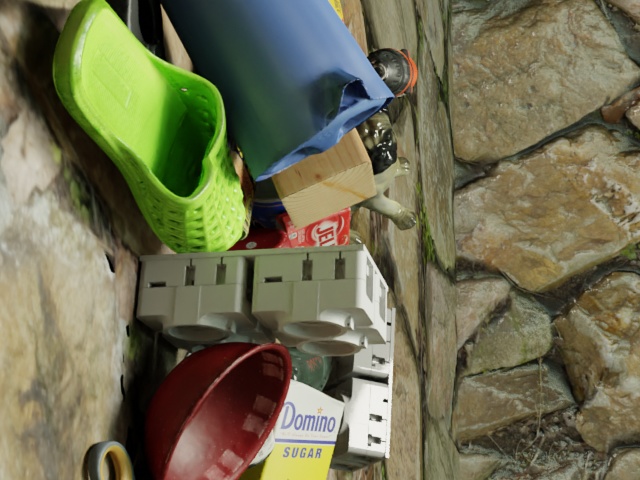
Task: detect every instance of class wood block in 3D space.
[{"bbox_3d":[-0.028,-0.129,1.030,0.091,0.090,0.206,69,-2,-71],"label":"wood block"}]

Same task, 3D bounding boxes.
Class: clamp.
[{"bbox_3d":[-0.144,-0.135,0.839,0.120,0.039,0.171,-83,164,-49],"label":"clamp"}]

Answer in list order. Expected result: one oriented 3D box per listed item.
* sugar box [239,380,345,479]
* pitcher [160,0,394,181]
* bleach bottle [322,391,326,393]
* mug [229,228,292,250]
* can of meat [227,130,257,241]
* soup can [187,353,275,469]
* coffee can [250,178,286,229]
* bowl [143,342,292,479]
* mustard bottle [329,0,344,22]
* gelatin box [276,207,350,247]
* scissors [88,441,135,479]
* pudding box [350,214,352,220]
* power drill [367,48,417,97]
[{"bbox_3d":[-0.037,0.229,1.038,0.093,0.048,0.176,31,70,-43],"label":"sugar box"},{"bbox_3d":[-0.059,-0.176,0.880,0.243,0.149,0.144,59,21,1],"label":"pitcher"},{"bbox_3d":[0.028,0.161,1.436,0.102,0.068,0.251,57,31,-64],"label":"bleach bottle"},{"bbox_3d":[-0.069,0.045,1.032,0.117,0.093,0.081,-31,118,-33],"label":"mug"},{"bbox_3d":[-0.094,-0.057,0.986,0.102,0.057,0.084,67,26,-55],"label":"can of meat"},{"bbox_3d":[-0.081,0.149,0.968,0.068,0.068,0.102,-66,150,-62],"label":"soup can"},{"bbox_3d":[-0.032,-0.042,1.139,0.140,0.103,0.102,69,23,-52],"label":"coffee can"},{"bbox_3d":[-0.092,0.141,0.866,0.161,0.055,0.162,-44,151,-32],"label":"bowl"},{"bbox_3d":[0.007,-0.268,1.397,0.096,0.058,0.191,-8,87,-76],"label":"mustard bottle"},{"bbox_3d":[-0.007,0.001,1.092,0.030,0.073,0.089,55,-24,36],"label":"gelatin box"},{"bbox_3d":[-0.139,0.201,0.825,0.201,0.016,0.096,28,60,-75],"label":"scissors"},{"bbox_3d":[0.020,-0.029,1.405,0.113,0.039,0.090,87,17,-67],"label":"pudding box"},{"bbox_3d":[0.008,-0.173,1.158,0.184,0.188,0.057,-29,116,-76],"label":"power drill"}]
